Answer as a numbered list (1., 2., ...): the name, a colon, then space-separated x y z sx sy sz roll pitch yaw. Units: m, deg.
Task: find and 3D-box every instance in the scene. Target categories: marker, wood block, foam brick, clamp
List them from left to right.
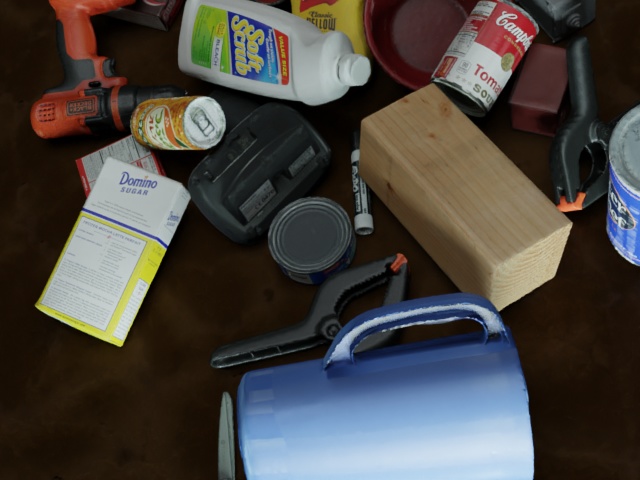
1. clamp: 0.005 0.091 1.023 0.165 0.036 0.210 32 77 21
2. marker: 0.042 -0.062 1.103 0.020 0.020 0.121 -8 62 10
3. wood block: 0.132 -0.040 1.019 0.090 0.091 0.206 -29 60 -19
4. foam brick: 0.227 -0.152 1.083 0.051 0.053 0.078 14 69 20
5. clamp: 0.278 -0.103 1.041 0.120 0.039 0.171 17 82 -13

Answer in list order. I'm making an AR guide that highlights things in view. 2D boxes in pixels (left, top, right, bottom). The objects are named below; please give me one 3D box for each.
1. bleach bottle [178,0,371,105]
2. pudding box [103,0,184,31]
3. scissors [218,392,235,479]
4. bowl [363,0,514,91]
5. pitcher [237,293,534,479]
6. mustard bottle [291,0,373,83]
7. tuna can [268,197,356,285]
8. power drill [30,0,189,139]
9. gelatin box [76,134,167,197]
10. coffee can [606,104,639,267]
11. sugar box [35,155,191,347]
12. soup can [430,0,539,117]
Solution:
1. bleach bottle: -0.046 -0.200 1.109 0.251 0.067 0.102 19 101 43
2. pudding box: -0.214 -0.306 1.279 0.114 0.039 0.090 16 70 22
3. scissors: -0.069 0.241 0.980 0.096 0.016 0.201 7 66 16
4. bowl: 0.122 -0.226 1.125 0.162 0.055 0.162 0 86 -5
5. pitcher: 0.054 0.142 0.908 0.243 0.145 0.149 -7 68 3
6. mustard bottle: 0.012 -0.264 1.137 0.096 0.058 0.192 7 100 22
7. tuna can: -0.007 0.001 1.075 0.086 0.033 0.086 -6 62 11
8. power drill: -0.238 -0.210 1.206 0.184 0.057 0.187 -6 76 9
9. gelatin box: -0.215 -0.071 1.166 0.089 0.030 0.073 -24 59 1
10. coffee can: 0.311 -0.047 0.958 0.103 0.140 0.103 -6 63 11
11. sugar box: -0.211 0.010 1.098 0.093 0.048 0.176 22 77 15
12. soup can: 0.163 -0.182 1.062 0.069 0.068 0.102 29 84 25
